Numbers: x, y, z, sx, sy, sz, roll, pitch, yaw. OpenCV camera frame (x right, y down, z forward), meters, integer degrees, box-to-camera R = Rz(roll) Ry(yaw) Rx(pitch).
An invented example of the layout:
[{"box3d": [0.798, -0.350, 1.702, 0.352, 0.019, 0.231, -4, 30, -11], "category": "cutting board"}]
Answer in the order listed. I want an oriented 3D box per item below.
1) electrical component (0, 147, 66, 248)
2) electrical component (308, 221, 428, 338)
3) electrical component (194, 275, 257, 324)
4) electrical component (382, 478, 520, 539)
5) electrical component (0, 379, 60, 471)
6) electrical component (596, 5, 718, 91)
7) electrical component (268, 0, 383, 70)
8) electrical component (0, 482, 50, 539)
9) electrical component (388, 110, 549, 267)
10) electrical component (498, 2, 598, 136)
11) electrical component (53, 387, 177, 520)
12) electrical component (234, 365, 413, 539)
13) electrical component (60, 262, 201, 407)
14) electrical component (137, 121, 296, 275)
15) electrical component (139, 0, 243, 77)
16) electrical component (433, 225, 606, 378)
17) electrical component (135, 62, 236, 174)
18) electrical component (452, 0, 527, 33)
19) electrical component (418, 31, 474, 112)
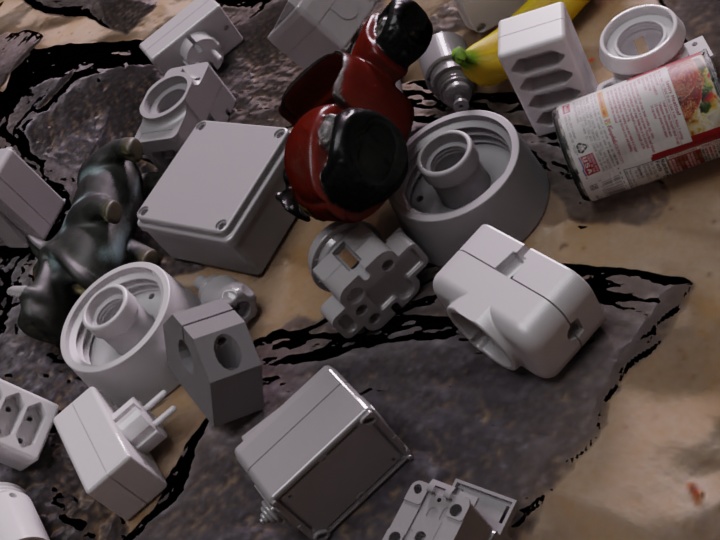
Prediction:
[{"box3d": [-0.329, -0.066, 0.977, 0.062, 0.096, 0.061, 1, 56, 33], "category": "electrical component"}, {"box3d": [0.000, 0.000, 0.739, 0.078, 0.058, 0.057, -44, 45, 0], "category": "electrical component"}, {"box3d": [-0.105, 0.020, 0.806, 0.035, 0.035, 0.061, -49, 43, -11], "category": "electrical component"}, {"box3d": [0.047, 0.149, 0.580, 0.042, 0.063, 0.081, 13, 62, 38], "category": "electrical component"}, {"box3d": [-0.278, 0.120, 0.818, 0.077, 0.066, 0.047, -33, 35, 49], "category": "electrical component"}, {"box3d": [0.196, -0.141, 0.730, 0.078, 0.057, 0.058, -23, 46, 15], "category": "electrical component"}, {"box3d": [-0.037, -0.215, 0.920, 0.061, 0.061, 0.096, -57, 15, -19], "category": "electrical component"}, {"box3d": [-0.250, 0.179, 0.760, 0.043, 0.043, 0.081, -43, 44, -5], "category": "electrical component"}, {"box3d": [0.069, -0.062, 0.743, 0.108, 0.060, 0.108, -18, 47, 20], "category": "electrical component"}, {"box3d": [0.134, -0.153, 0.761, 0.047, 0.083, 0.075, -13, 49, 24], "category": "electrical component"}, {"box3d": [-0.161, 0.115, 0.754, 0.076, 0.047, 0.083, -41, 44, -3], "category": "electrical component"}, {"box3d": [-0.029, 0.115, 0.658, 0.096, 0.061, 0.061, -43, 44, -5], "category": "electrical component"}, {"box3d": [-0.175, 0.044, 0.812, 0.108, 0.060, 0.108, -18, 47, 20], "category": "electrical component"}, {"box3d": [-0.104, -0.059, 0.856, 0.109, 0.056, 0.108, 11, 61, 38], "category": "electrical component"}, {"box3d": [-0.153, -0.208, 1.017, 0.083, 0.047, 0.075, -39, 44, -2], "category": "electrical component"}, {"box3d": [0.094, 0.022, 0.663, 0.059, 0.053, 0.095, -47, 44, -9], "category": "electrical component"}, {"box3d": [-0.157, -0.136, 0.954, 0.050, 0.055, 0.089, -3, 53, 31], "category": "electrical component"}, {"box3d": [0.119, -0.252, 0.857, 0.113, 0.078, 0.057, -28, 41, 10], "category": "electrical component"}, {"box3d": [0.070, -0.150, 0.831, 0.040, 0.040, 0.078, -25, 45, 13], "category": "electrical component"}]
